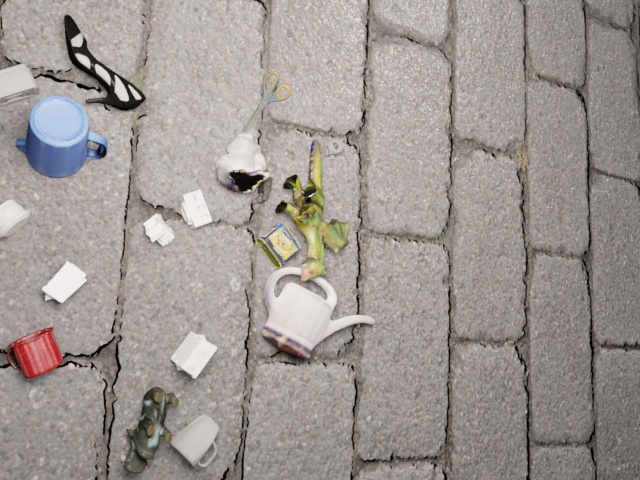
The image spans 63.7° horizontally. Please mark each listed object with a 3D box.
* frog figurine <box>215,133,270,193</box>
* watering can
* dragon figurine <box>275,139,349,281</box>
[{"bbox_3d":[-0.215,-0.210,1.388,0.138,0.120,0.163,-11,54,-17],"label":"frog figurine"},{"bbox_3d":[-0.016,0.221,1.409,0.345,0.103,0.227,33,73,-18],"label":"watering can"},{"bbox_3d":[0.004,-0.074,1.462,0.239,0.121,0.420,48,46,-37],"label":"dragon figurine"}]
